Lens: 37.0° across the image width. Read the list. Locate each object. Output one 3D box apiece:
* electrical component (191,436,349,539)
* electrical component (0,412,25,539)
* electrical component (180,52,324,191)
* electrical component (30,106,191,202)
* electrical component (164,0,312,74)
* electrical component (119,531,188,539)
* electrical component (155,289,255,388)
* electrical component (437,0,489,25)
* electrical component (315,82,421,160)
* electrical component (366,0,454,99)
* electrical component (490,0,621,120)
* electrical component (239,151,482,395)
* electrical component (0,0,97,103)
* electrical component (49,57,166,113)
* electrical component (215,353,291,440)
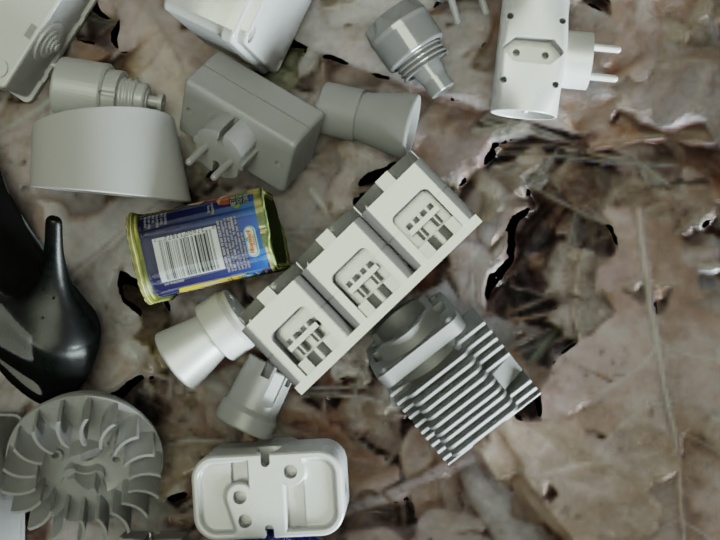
[{"bbox_3d":[-0.056,0.141,0.701,0.095,0.059,0.053,-4,91,4],"label":"electrical component"},{"bbox_3d":[-0.284,0.151,0.717,0.109,0.056,0.108,1,91,4],"label":"electrical component"},{"bbox_3d":[-0.080,-0.084,0.683,0.083,0.047,0.075,32,53,9],"label":"electrical component"},{"bbox_3d":[-0.160,-0.067,0.686,0.099,0.099,0.064,-7,84,4],"label":"electrical component"},{"bbox_3d":[-0.064,-0.189,0.672,0.056,0.109,0.108,26,93,6],"label":"electrical component"},{"bbox_3d":[-0.141,0.198,0.709,0.066,0.055,0.048,-1,91,4],"label":"electrical component"},{"bbox_3d":[-0.100,0.045,0.709,0.055,0.045,0.045,-35,89,3],"label":"electrical component"},{"bbox_3d":[0.062,-0.199,0.695,0.077,0.043,0.079,-16,90,4],"label":"electrical component"},{"bbox_3d":[0.003,-0.100,0.703,0.065,0.044,0.044,14,92,8],"label":"electrical component"},{"bbox_3d":[0.036,-0.141,0.698,0.043,0.043,0.062,-35,89,4],"label":"electrical component"},{"bbox_3d":[0.127,-0.136,0.693,0.079,0.043,0.077,6,92,3],"label":"electrical component"},{"bbox_3d":[0.000,0.000,0.680,0.150,0.089,0.061,-44,88,3],"label":"electrical component"},{"bbox_3d":[-0.239,-0.173,0.712,0.100,0.048,0.099,34,93,2],"label":"electrical component"},{"bbox_3d":[-0.168,-0.117,0.713,0.078,0.040,0.040,9,92,3],"label":"electrical component"},{"bbox_3d":[-0.068,0.083,0.711,0.040,0.040,0.046,26,87,3],"label":"electrical component"}]
